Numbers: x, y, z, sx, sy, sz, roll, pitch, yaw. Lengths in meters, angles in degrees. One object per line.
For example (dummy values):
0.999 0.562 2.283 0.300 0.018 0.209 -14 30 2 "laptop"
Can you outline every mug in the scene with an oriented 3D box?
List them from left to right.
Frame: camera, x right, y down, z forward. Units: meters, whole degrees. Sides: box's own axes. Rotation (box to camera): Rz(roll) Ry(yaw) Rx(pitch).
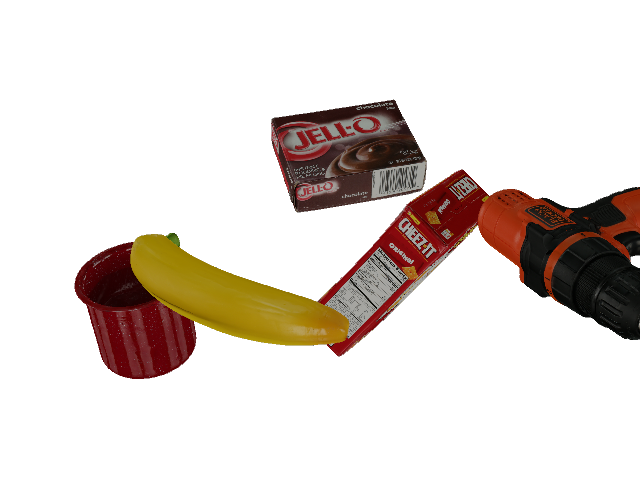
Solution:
-0.153 0.053 0.889 0.093 0.081 0.117 -19 37 -17 "mug"

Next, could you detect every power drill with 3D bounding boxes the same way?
0.228 -0.001 0.738 0.187 0.057 0.185 -12 29 -20 "power drill"

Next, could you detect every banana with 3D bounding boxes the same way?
-0.069 0.028 0.698 0.069 0.037 0.198 -22 33 -36 "banana"

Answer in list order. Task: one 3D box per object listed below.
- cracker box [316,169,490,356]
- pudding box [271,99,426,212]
0.094 0.024 1.269 0.214 0.072 0.163 -49 -9 34 "cracker box"
0.022 -0.072 0.892 0.113 0.039 0.090 -8 44 -11 "pudding box"
